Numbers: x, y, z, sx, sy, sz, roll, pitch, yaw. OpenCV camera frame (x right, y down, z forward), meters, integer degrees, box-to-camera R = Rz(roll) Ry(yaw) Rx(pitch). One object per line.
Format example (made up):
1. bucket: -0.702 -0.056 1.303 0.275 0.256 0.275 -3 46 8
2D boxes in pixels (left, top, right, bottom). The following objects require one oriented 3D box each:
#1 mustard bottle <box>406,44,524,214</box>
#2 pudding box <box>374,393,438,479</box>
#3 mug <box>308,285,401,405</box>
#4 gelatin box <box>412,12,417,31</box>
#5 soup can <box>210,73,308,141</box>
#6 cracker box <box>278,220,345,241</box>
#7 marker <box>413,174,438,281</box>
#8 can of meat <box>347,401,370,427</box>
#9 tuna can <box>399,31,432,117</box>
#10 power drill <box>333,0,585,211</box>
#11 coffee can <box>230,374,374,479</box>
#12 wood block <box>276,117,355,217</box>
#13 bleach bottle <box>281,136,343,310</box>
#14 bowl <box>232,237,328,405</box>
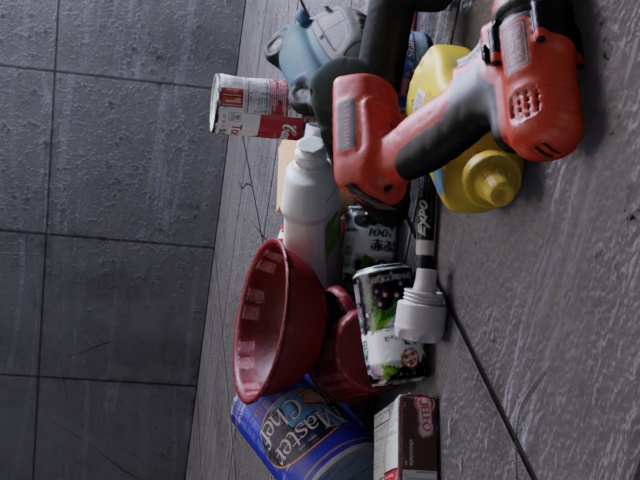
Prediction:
1. mustard bottle: 0.111 -0.074 0.802 0.191 0.058 0.096 -104 21 -61
2. pudding box: 0.074 0.198 0.933 0.090 0.039 0.113 119 157 -67
3. mug: 0.036 0.097 1.019 0.117 0.093 0.082 68 161 5
4. gelatin box: 0.078 -0.231 1.129 0.073 0.030 0.089 -157 73 -79
5. soup can: -0.068 -0.148 1.183 0.068 0.102 0.068 -176 90 -79
6. cracker box: -0.027 0.052 1.362 0.214 0.072 0.164 165 118 -84
7. marker: 0.096 -0.018 0.962 0.020 0.020 0.121 152 123 -78
8. can of meat: 0.012 0.169 1.164 0.102 0.057 0.084 23 113 52
9. tuna can: 0.084 -0.165 1.057 0.086 0.033 0.086 -175 90 -80
10. power drill: 0.090 -0.113 0.726 0.188 0.057 0.184 -27 52 41
11. coffee can: -0.011 0.199 1.063 0.140 0.102 0.103 45 135 39
12. wood block: 0.009 -0.097 1.280 0.206 0.090 0.091 133 141 -72
13. bleach bottle: -0.007 0.001 1.100 0.102 0.068 0.251 -69 -16 -50
14. bowl: -0.035 0.081 1.025 0.162 0.055 0.162 -170 90 -71
